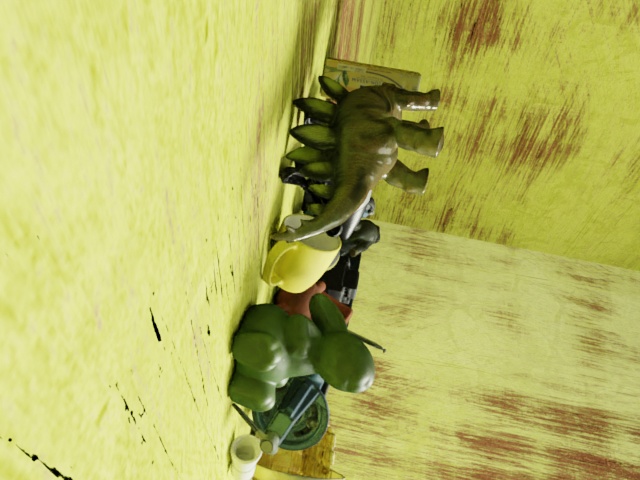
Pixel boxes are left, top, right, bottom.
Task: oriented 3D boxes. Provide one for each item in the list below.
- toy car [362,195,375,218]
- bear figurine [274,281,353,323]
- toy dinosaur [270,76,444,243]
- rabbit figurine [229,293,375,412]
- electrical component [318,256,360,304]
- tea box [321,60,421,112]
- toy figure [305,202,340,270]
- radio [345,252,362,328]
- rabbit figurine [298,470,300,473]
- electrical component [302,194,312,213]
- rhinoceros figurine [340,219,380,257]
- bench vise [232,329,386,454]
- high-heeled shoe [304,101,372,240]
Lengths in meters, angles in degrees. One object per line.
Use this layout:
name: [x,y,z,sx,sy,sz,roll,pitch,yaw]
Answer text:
toy car: [0.042,-0.103,1.165,0.103,0.161,0.109,-37,-148,14]
bear figurine: [-0.014,0.124,0.934,0.120,0.132,0.196,-50,176,-11]
toy dinosaur: [0.057,-0.127,0.713,0.471,0.199,0.105,-73,174,-54]
rabbit figurine: [-0.014,0.146,0.682,0.159,0.170,0.121,-68,169,-66]
electrical component: [0.011,0.080,1.085,0.115,0.134,0.058,-76,175,-51]
tea box: [0.092,-0.281,0.972,0.098,0.170,0.068,-65,164,-69]
toy figure: [-0.005,0.000,0.963,0.089,0.082,0.180,57,-15,16]
radio: [0.027,0.108,1.366,0.230,0.131,0.073,-75,174,-46]
rabbit figurine: [-0.061,0.383,1.101,0.162,0.122,0.173,-48,131,-68]
electrical component: [-0.005,-0.090,1.023,0.102,0.045,0.078,-57,156,-78]
rhinoceros figurine: [0.055,-0.009,1.176,0.112,0.073,0.190,-32,-171,-28]
bench vise: [-0.028,0.225,0.785,0.223,0.129,0.240,-54,173,14]
high-heeled shoe: [0.023,-0.106,0.901,0.145,0.086,0.248,-27,119,-58]
